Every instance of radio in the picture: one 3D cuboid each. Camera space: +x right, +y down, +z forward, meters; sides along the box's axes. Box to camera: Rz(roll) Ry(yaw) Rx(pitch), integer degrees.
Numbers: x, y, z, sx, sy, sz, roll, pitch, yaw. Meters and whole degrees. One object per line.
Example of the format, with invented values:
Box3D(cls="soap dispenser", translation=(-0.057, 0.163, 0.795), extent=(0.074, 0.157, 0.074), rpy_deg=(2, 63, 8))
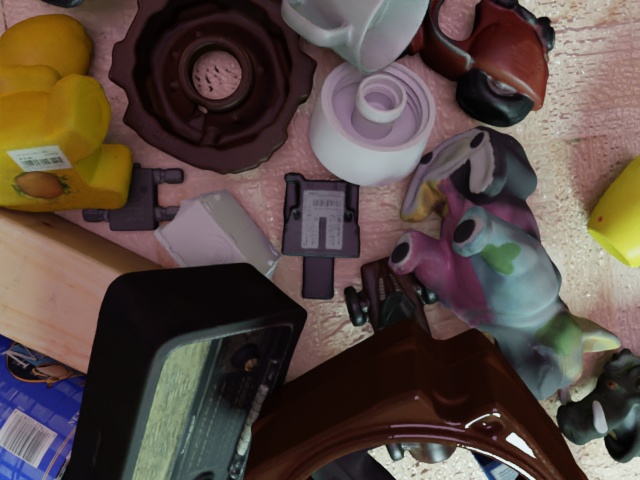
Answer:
Box3D(cls="radio", translation=(-0.102, 0.129, 0.397), extent=(0.073, 0.131, 0.229), rpy_deg=(39, 119, 33))

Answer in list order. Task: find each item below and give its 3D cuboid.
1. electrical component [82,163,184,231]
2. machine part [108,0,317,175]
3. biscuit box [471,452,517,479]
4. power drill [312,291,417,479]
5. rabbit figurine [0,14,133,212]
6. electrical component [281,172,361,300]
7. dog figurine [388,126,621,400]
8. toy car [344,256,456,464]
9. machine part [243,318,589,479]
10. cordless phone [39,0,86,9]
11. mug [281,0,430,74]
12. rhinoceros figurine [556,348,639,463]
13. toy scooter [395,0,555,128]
Box3D(cls="electrical component", translation=(-0.173, -0.040, 0.499), extent=(0.094, 0.021, 0.063), rpy_deg=(-2, 93, -2))
Box3D(cls="machine part", translation=(-0.092, -0.146, 0.481), extent=(0.179, 0.056, 0.179), rpy_deg=(0, 95, -3))
Box3D(cls="biscuit box", translation=(0.203, 0.239, 0.494), extent=(0.059, 0.063, 0.202), rpy_deg=(-34, 107, 0))
Box3D(cls="power drill", translation=(0.014, 0.137, 0.461), extent=(0.232, 0.086, 0.207), rpy_deg=(45, 110, 4))
Box3D(cls="rabbit figurine", translation=(-0.239, -0.112, 0.452), extent=(0.162, 0.121, 0.173), rpy_deg=(-9, 67, 6))
Box3D(cls="electrical component", translation=(-0.001, -0.002, 0.499), extent=(0.075, 0.048, 0.119), rpy_deg=(6, 92, -3))
Box3D(cls="dog figurine", translation=(0.173, 0.028, 0.479), extent=(0.219, 0.108, 0.191), rpy_deg=(38, 52, -24))
Box3D(cls="toy car", translation=(0.085, 0.115, 0.509), extent=(0.089, 0.053, 0.202), rpy_deg=(-15, 95, 1))
Box3D(cls="machine part", translation=(0.063, 0.171, 0.367), extent=(0.201, 0.087, 0.201), rpy_deg=(-33, 106, 19))
Box3D(cls="cordless phone", translation=(-0.174, -0.270, 0.461), extent=(0.184, 0.147, 0.088), rpy_deg=(-33, 135, -29))
Box3D(cls="mug", translation=(0.013, -0.190, 0.428), extent=(0.109, 0.080, 0.107), rpy_deg=(-36, 67, -25))
Box3D(cls="rhinoceros figurine", translation=(0.323, 0.152, 0.511), extent=(0.190, 0.073, 0.112), rpy_deg=(-22, 96, -2))
Box3D(cls="toy scooter", translation=(0.137, -0.195, 0.482), extent=(0.184, 0.075, 0.135), rpy_deg=(31, 90, 0))
